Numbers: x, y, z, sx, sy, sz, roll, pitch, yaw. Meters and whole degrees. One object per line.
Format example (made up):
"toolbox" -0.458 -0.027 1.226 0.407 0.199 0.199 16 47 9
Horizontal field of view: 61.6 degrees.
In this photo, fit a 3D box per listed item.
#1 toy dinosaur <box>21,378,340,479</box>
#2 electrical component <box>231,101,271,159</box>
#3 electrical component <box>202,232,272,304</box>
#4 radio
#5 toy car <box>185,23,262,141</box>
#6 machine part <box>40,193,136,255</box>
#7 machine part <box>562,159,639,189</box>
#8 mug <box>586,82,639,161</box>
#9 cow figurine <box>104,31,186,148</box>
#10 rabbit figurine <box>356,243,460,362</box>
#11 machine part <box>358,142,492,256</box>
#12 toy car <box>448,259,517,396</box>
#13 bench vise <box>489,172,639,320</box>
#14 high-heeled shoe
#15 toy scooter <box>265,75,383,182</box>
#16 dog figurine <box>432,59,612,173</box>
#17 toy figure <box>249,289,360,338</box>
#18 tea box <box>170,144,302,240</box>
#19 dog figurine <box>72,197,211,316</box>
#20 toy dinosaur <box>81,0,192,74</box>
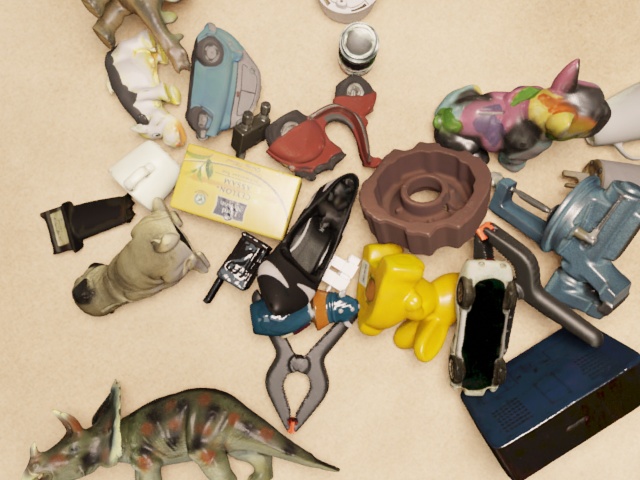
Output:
"toy dinosaur" -0.188 0.279 0.767 0.405 0.131 0.192 -10 91 -6
"electrical component" -0.100 -0.157 0.786 0.021 0.094 0.063 42 54 14
"electrical component" -0.120 0.048 0.780 0.048 0.075 0.119 30 84 1
"radio" 0.322 0.216 0.753 0.230 0.131 0.073 -31 111 -1
"toy car" -0.136 -0.220 0.770 0.103 0.109 0.161 4 99 -18
"machine part" -0.341 -0.030 0.799 0.139 0.039 0.084 -20 82 2
"machine part" 0.475 -0.069 0.784 0.243 0.079 0.079 9 90 -1
"mug" 0.449 -0.168 0.788 0.107 0.081 0.109 -18 95 11
"cow figurine" -0.258 -0.206 0.783 0.098 0.068 0.167 -17 87 5
"rabbit figurine" 0.146 0.088 0.768 0.173 0.122 0.162 3 93 -19
"machine part" 0.146 -0.059 0.742 0.179 0.056 0.179 -9 50 10
"toy car" 0.219 0.122 0.733 0.074 0.056 0.201 1 108 0
"bench vise" 0.328 -0.010 0.753 0.129 0.223 0.241 -27 52 -32
"high-heeled shoe" -0.001 -0.002 0.708 0.086 0.249 0.145 38 112 -13
"toy scooter" 0.019 -0.144 0.784 0.184 0.075 0.135 -31 94 -4
"dog figurine" 0.262 -0.166 0.714 0.192 0.219 0.108 11 87 -1
"toy figure" -0.022 0.099 0.763 0.154 0.058 0.064 -8 130 -7
"tea box" -0.119 -0.067 0.785 0.170 0.068 0.098 16 89 -1
"dog figurine" -0.263 0.045 0.737 0.190 0.172 0.121 -33 80 -7
"toy dinosaur" -0.291 -0.429 0.752 0.198 0.105 0.471 -31 83 -19
